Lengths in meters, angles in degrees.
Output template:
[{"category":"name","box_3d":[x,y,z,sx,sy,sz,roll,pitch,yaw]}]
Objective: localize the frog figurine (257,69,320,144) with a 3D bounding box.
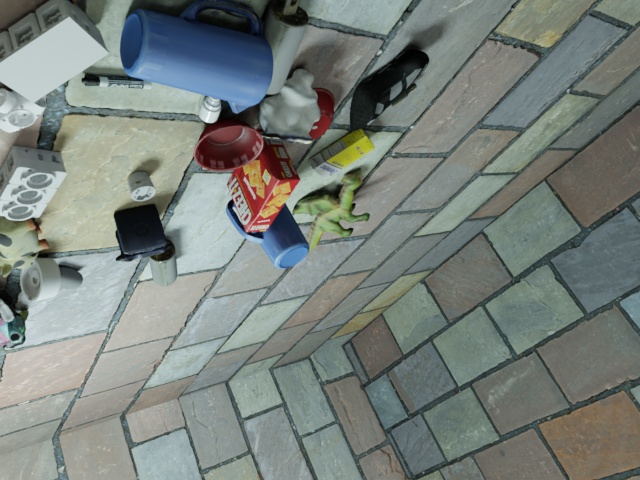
[{"category":"frog figurine","box_3d":[-0.067,-0.298,1.148,0.137,0.159,0.123,8,-175,8]}]

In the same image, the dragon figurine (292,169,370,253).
[{"category":"dragon figurine","box_3d":[0.005,-0.087,1.721,0.406,0.125,0.240,-39,137,21]}]
